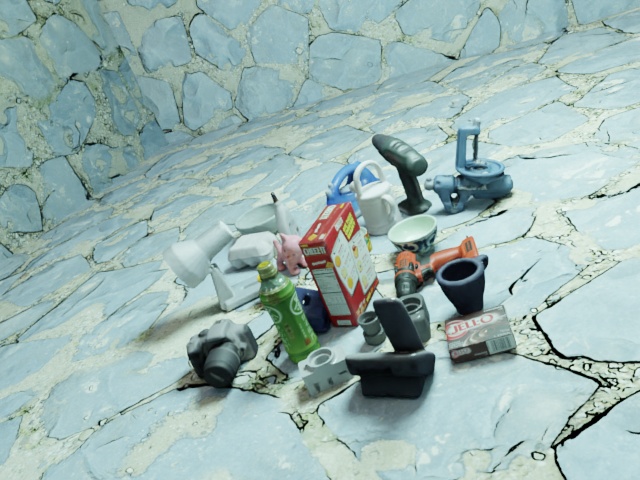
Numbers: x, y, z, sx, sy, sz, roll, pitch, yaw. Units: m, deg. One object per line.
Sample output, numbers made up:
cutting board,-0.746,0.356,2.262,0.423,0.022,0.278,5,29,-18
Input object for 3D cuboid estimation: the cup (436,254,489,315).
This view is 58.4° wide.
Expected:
cup,0.284,0.088,1.089,0.118,0.095,0.091,-33,26,-22

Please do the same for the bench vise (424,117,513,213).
bench vise,0.361,-0.182,1.430,0.207,0.220,0.121,-23,24,0

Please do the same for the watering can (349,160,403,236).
watering can,0.138,-0.118,1.520,0.172,0.194,0.101,2,34,42

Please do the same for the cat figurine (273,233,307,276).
cat figurine,-0.080,0.026,1.502,0.067,0.118,0.127,-37,28,-29

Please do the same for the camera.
camera,-0.217,0.240,1.198,0.143,0.101,0.137,-17,25,13

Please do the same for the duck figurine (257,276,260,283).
duck figurine,-0.114,0.108,1.401,0.104,0.086,0.078,5,36,46

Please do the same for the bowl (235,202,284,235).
bowl,-0.177,-0.050,1.796,0.167,0.075,0.167,-18,24,9

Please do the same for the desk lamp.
desk lamp,-0.265,0.069,1.452,0.203,0.214,0.117,-26,24,-8

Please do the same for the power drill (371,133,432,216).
power drill,0.225,-0.180,1.556,0.076,0.209,0.229,-28,25,-13

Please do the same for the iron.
iron,0.076,-0.144,1.691,0.118,0.142,0.259,-1,32,39

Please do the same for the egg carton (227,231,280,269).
egg carton,-0.189,0.029,1.648,0.150,0.069,0.107,-10,27,27

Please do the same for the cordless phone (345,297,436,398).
cordless phone,0.104,0.170,0.964,0.147,0.185,0.094,-10,27,26

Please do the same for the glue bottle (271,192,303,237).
glue bottle,-0.102,-0.060,1.632,0.037,0.173,0.078,-10,27,26

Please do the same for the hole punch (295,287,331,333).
hole punch,-0.030,0.147,1.242,0.101,0.091,0.108,-16,25,15
